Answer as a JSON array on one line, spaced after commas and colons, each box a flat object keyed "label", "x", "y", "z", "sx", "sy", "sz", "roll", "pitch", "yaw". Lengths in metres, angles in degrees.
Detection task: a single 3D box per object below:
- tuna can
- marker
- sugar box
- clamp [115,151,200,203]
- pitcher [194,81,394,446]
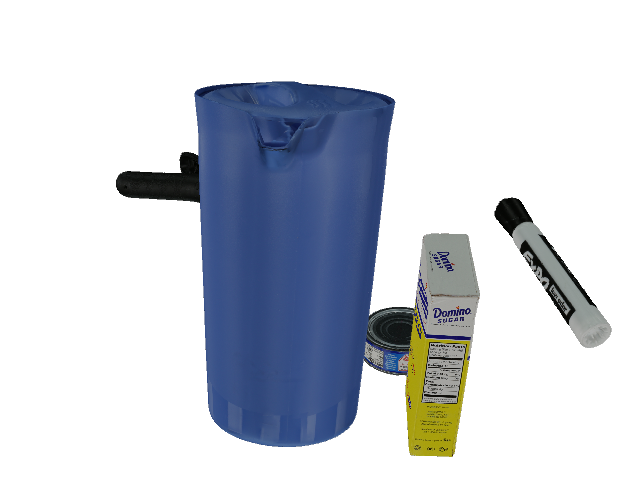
[{"label": "tuna can", "x": 0.087, "y": 0.107, "z": 1.156, "sx": 0.086, "sy": 0.034, "sz": 0.086, "roll": 0, "pitch": 29, "yaw": 0}, {"label": "marker", "x": 0.133, "y": 0.015, "z": 0.625, "sx": 0.020, "sy": 0.020, "sz": 0.121, "roll": 0, "pitch": 39, "yaw": -22}, {"label": "sugar box", "x": 0.101, "y": 0.091, "z": 0.914, "sx": 0.048, "sy": 0.176, "sz": 0.093, "roll": 0, "pitch": 33, "yaw": 0}, {"label": "clamp", "x": -0.106, "y": -0.050, "z": 1.018, "sx": 0.172, "sy": 0.039, "sz": 0.120, "roll": 14, "pitch": 27, "yaw": 34}, {"label": "pitcher", "x": -0.020, "y": 0.010, "z": 0.750, "sx": 0.148, "sy": 0.243, "sz": 0.145, "roll": -10, "pitch": 21, "yaw": -38}]
